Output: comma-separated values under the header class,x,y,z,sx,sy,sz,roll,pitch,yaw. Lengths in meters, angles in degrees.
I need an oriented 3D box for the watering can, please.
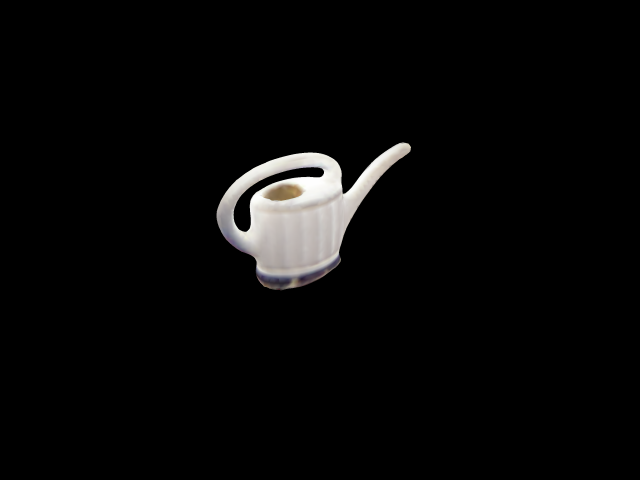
class,x,y,z,sx,sy,sz,roll,pitch,yaw
watering can,0.003,-0.043,0.850,0.350,0.219,0.106,-15,33,-23
